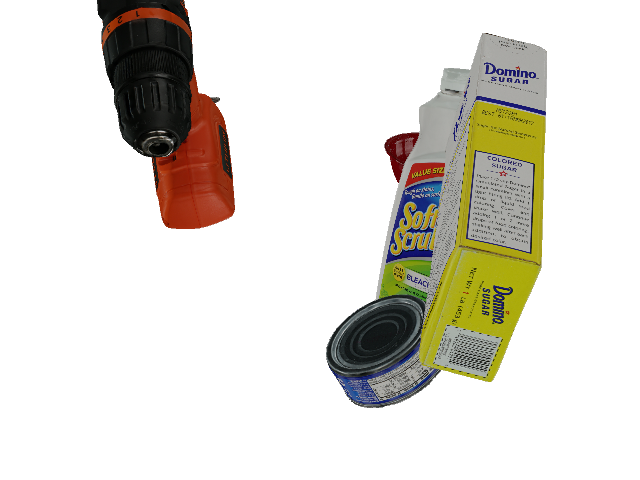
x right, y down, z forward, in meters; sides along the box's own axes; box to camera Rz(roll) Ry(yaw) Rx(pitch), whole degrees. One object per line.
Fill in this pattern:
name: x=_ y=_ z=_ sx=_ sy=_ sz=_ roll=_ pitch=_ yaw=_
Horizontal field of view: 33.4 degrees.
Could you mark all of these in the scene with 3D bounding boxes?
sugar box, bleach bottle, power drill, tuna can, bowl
sugar box: x=0.090 y=-0.022 z=0.571 sx=0.048 sy=0.176 sz=0.093 roll=15 pitch=-44 yaw=2
bleach bottle: x=0.103 y=-0.028 z=0.950 sx=0.067 sy=0.251 sz=0.103 roll=-10 pitch=23 yaw=-40
power drill: x=-0.096 y=-0.088 z=0.683 sx=0.057 sy=0.184 sz=0.187 roll=-8 pitch=-33 yaw=-1
tuna can: x=0.047 y=0.078 z=0.771 sx=0.086 sy=0.033 sz=0.086 roll=-24 pitch=28 yaw=14
bowl: x=0.149 y=-0.074 z=1.244 sx=0.162 sy=0.055 sz=0.162 roll=8 pitch=24 yaw=-4
